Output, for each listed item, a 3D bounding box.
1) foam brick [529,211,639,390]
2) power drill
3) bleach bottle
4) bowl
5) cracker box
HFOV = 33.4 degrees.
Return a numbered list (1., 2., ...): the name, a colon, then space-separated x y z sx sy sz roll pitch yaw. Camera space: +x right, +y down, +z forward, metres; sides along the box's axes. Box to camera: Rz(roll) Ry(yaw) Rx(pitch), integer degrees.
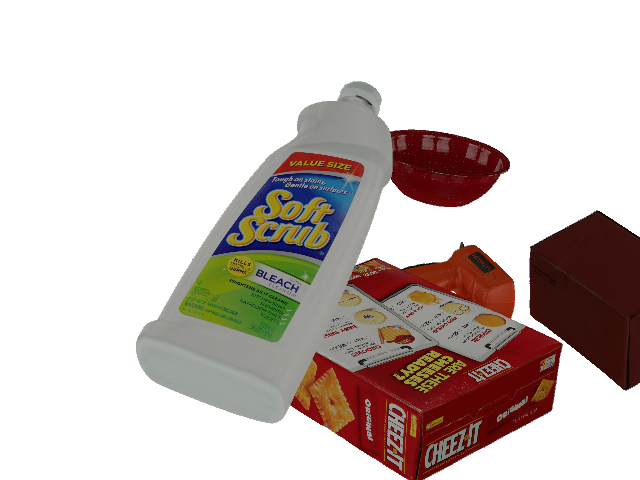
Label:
1. foam brick: 0.156 0.030 0.573 0.051 0.053 0.078 -25 41 -20
2. power drill: 0.103 0.062 1.114 0.187 0.057 0.184 -7 27 -17
3. bleach bottle: -0.022 -0.010 0.704 0.102 0.250 0.068 19 -32 9
4. bowl: 0.143 -0.083 1.282 0.162 0.055 0.162 7 23 -3
5. cracker box: 0.058 0.096 0.865 0.163 0.072 0.214 -18 30 -38
